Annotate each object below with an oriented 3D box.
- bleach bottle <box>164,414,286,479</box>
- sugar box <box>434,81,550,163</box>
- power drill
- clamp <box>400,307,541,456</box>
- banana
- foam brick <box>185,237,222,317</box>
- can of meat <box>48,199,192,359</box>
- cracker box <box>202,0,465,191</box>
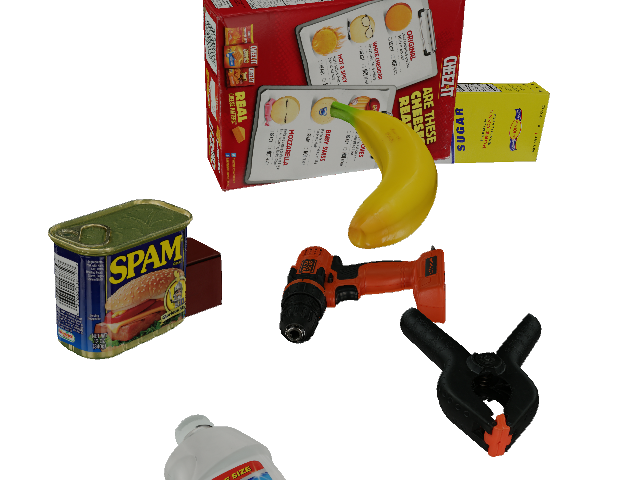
[{"bbox_3d":[-0.054,0.207,0.720,0.102,0.068,0.251,-16,34,-19],"label":"bleach bottle"},{"bbox_3d":[0.182,-0.141,1.283,0.176,0.093,0.048,-5,28,-20],"label":"sugar box"},{"bbox_3d":[0.050,0.060,1.228,0.188,0.057,0.184,0,28,8],"label":"power drill"},{"bbox_3d":[0.140,0.106,0.860,0.120,0.039,0.171,-7,34,-7],"label":"clamp"},{"bbox_3d":[0.046,-0.043,0.722,0.069,0.037,0.198,-1,29,-3],"label":"banana"},{"bbox_3d":[-0.133,0.036,0.954,0.078,0.051,0.053,-18,28,-32],"label":"foam brick"},{"bbox_3d":[-0.139,0.026,0.750,0.058,0.084,0.101,19,26,33],"label":"can of meat"},{"bbox_3d":[0.008,-0.141,0.918,0.213,0.164,0.072,-10,37,-15],"label":"cracker box"}]
